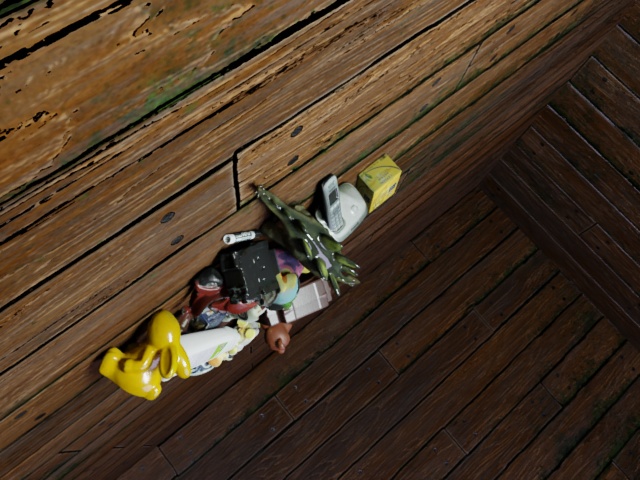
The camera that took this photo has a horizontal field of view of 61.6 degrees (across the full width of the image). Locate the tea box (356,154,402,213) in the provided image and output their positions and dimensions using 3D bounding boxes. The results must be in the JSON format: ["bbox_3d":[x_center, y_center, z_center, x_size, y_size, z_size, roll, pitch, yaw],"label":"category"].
[{"bbox_3d":[0.152,-0.147,1.431,0.098,0.068,0.169,-39,167,-7],"label":"tea box"}]

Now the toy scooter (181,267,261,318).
[{"bbox_3d":[-0.224,0.128,1.173,0.135,0.075,0.183,-41,143,17],"label":"toy scooter"}]

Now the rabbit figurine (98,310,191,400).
[{"bbox_3d":[-0.347,0.232,1.110,0.173,0.163,0.121,-59,156,0],"label":"rabbit figurine"}]

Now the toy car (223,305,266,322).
[{"bbox_3d":[-0.200,0.167,1.343,0.202,0.056,0.073,-10,-153,49],"label":"toy car"}]

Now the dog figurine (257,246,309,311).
[{"bbox_3d":[-0.070,0.076,1.310,0.219,0.192,0.108,-5,139,-45],"label":"dog figurine"}]

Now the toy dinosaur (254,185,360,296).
[{"bbox_3d":[-0.023,0.002,1.112,0.105,0.199,0.470,-51,136,-2],"label":"toy dinosaur"}]

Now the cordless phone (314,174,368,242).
[{"bbox_3d":[0.043,-0.099,1.260,0.146,0.089,0.184,-46,148,-30],"label":"cordless phone"}]

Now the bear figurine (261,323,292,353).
[{"bbox_3d":[-0.136,0.229,1.592,0.132,0.196,0.120,-39,165,-15],"label":"bear figurine"}]

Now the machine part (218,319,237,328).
[{"bbox_3d":[-0.272,0.225,1.491,0.179,0.056,0.179,-38,167,-10],"label":"machine part"}]

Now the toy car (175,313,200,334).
[{"bbox_3d":[-0.355,0.232,1.264,0.202,0.053,0.089,-45,165,25],"label":"toy car"}]

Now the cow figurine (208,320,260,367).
[{"bbox_3d":[-0.243,0.284,1.505,0.167,0.068,0.098,-41,172,4],"label":"cow figurine"}]

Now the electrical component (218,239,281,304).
[{"bbox_3d":[-0.142,0.062,1.135,0.058,0.114,0.134,-7,-169,36],"label":"electrical component"}]

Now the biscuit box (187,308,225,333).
[{"bbox_3d":[-0.312,0.229,1.365,0.063,0.059,0.202,-29,163,-48],"label":"biscuit box"}]

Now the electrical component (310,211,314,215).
[{"bbox_3d":[-0.024,-0.033,1.347,0.078,0.045,0.102,-42,169,14],"label":"electrical component"}]

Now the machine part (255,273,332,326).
[{"bbox_3d":[-0.087,0.151,1.445,0.201,0.087,0.202,-20,-169,-28],"label":"machine part"}]
